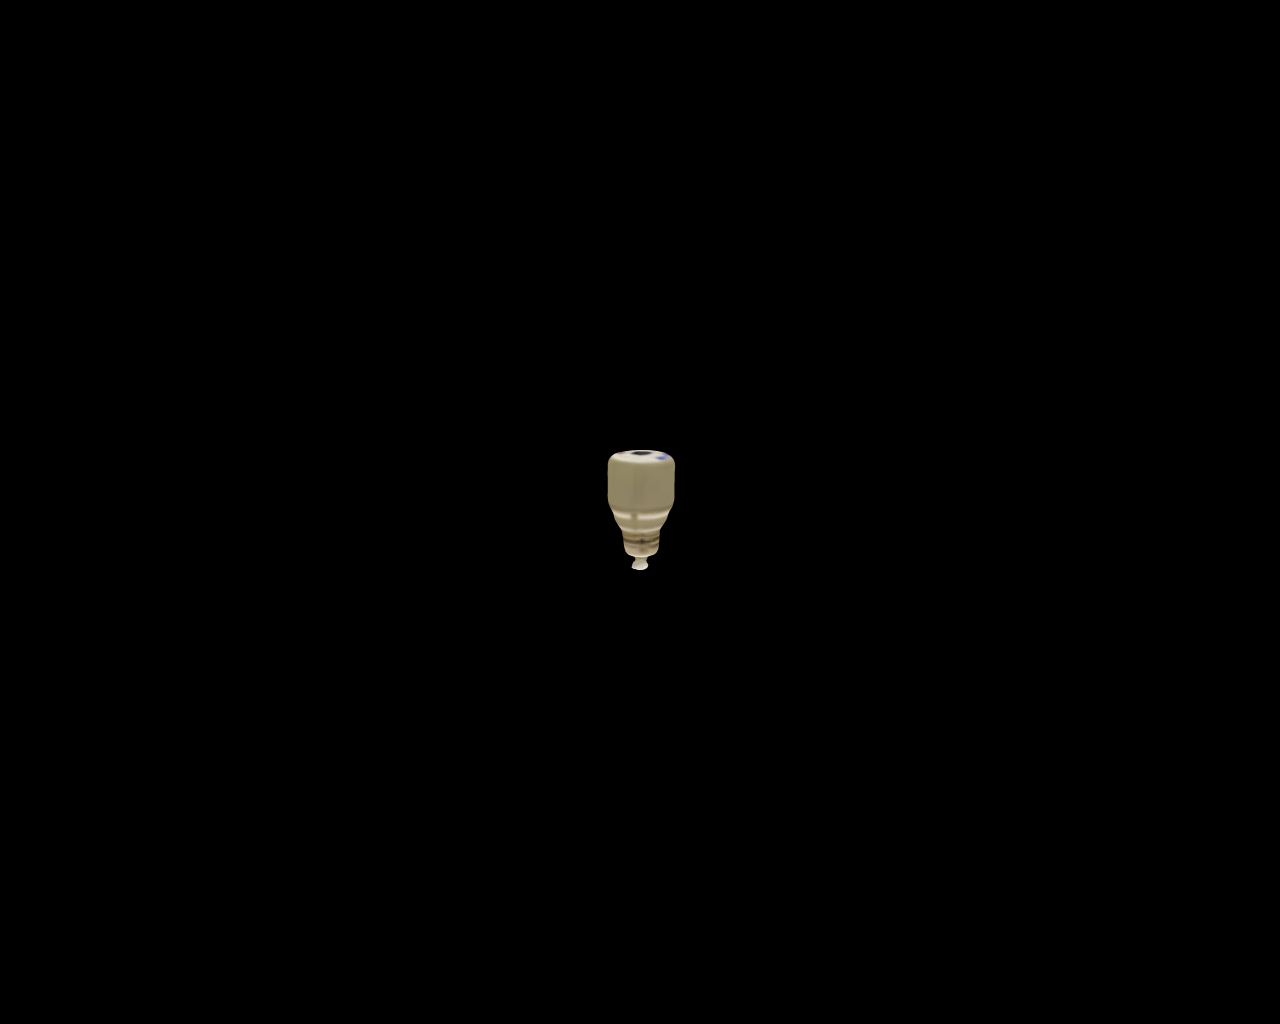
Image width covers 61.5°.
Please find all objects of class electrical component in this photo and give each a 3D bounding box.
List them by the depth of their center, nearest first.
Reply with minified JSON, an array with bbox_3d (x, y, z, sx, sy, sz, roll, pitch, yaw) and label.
[{"bbox_3d":[0.001,-0.003,0.650,0.040,0.078,0.040,0,14,0],"label":"electrical component"}]
